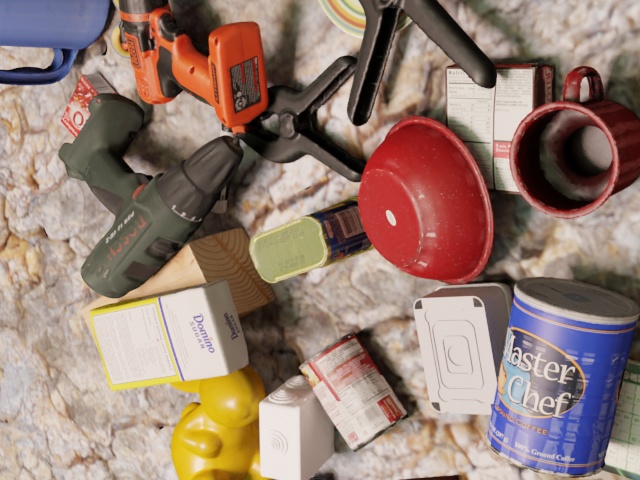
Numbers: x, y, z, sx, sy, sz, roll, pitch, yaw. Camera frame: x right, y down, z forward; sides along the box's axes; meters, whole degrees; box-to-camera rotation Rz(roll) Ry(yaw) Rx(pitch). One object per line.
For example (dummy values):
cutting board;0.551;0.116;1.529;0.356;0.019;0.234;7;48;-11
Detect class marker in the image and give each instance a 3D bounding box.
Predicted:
marker;-0.103;-0.087;1.148;0.020;0.020;0.121;24;116;31

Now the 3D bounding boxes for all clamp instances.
clamp;0.062;-0.208;0.945;0.165;0.036;0.210;-20;85;44
clamp;-0.016;-0.107;1.062;0.172;0.039;0.120;-10;88;45

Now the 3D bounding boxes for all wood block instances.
wood block;-0.161;0.071;1.191;0.207;0.090;0.091;-29;84;39

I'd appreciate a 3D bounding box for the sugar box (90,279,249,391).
sugar box;-0.159;0.101;1.110;0.177;0.048;0.093;-12;95;35

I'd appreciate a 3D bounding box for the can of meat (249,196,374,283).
can of meat;-0.007;0.001;1.055;0.102;0.083;0.057;-21;89;39

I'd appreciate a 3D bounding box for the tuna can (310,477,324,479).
tuna can;-0.013;0.296;1.137;0.034;0.085;0.086;-15;93;38

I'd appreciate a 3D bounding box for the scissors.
scissors;-0.167;-0.207;1.169;0.202;0.016;0.096;46;127;19

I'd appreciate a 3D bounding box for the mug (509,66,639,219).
mug;0.212;-0.082;0.863;0.093;0.081;0.117;4;105;37

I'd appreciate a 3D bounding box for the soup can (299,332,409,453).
soup can;0.034;0.153;1.073;0.069;0.068;0.102;-42;76;37

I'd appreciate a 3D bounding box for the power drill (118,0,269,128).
power drill;-0.134;-0.203;1.067;0.188;0.057;0.184;31;140;40

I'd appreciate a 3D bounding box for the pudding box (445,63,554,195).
pudding box;0.155;-0.098;0.931;0.090;0.039;0.113;9;105;39

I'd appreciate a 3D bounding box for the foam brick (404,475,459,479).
foam brick;0.100;0.269;1.063;0.078;0.052;0.051;-15;92;38

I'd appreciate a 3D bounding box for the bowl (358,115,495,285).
bowl;0.083;-0.028;0.961;0.162;0.055;0.162;37;137;43

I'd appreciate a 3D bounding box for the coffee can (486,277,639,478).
coffee can;0.202;0.112;0.893;0.103;0.102;0.140;18;107;33

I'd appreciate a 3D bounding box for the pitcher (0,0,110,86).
pitcher;-0.361;-0.260;1.158;0.145;0.242;0.149;-39;72;41

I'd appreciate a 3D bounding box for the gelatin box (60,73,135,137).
gelatin box;-0.257;-0.139;1.247;0.089;0.030;0.073;48;126;19
